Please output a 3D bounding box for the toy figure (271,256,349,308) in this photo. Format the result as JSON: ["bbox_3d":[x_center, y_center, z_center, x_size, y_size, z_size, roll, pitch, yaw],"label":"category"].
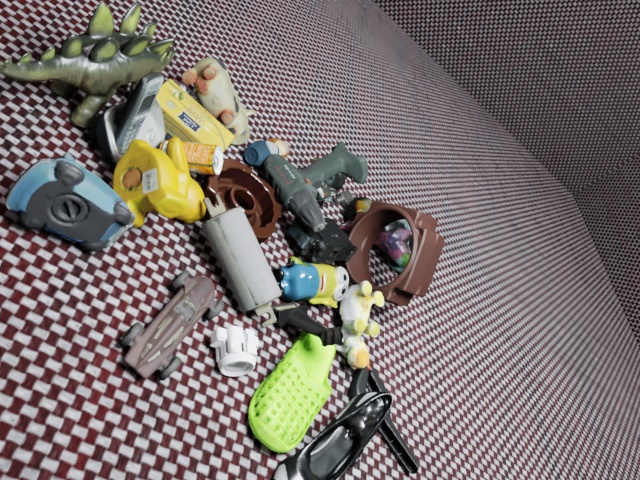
[{"bbox_3d":[-0.022,0.077,1.035,0.180,0.082,0.089,4,25,-40],"label":"toy figure"}]

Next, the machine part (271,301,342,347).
[{"bbox_3d":[-0.026,0.145,0.953,0.139,0.039,0.084,23,11,34],"label":"machine part"}]

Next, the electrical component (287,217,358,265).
[{"bbox_3d":[-0.002,-0.003,1.129,0.134,0.058,0.115,5,35,-49],"label":"electrical component"}]

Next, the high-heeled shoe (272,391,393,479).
[{"bbox_3d":[0.025,0.319,0.801,0.086,0.145,0.249,50,32,0],"label":"high-heeled shoe"}]

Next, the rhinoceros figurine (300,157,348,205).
[{"bbox_3d":[-0.001,-0.136,1.278,0.112,0.073,0.190,61,32,-3],"label":"rhinoceros figurine"}]

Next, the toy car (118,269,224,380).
[{"bbox_3d":[-0.213,0.119,0.797,0.089,0.053,0.202,48,32,-11],"label":"toy car"}]

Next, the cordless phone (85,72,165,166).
[{"bbox_3d":[-0.296,-0.219,0.901,0.089,0.184,0.146,44,34,-3],"label":"cordless phone"}]

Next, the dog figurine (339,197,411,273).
[{"bbox_3d":[0.151,-0.014,1.308,0.219,0.108,0.191,11,53,-39],"label":"dog figurine"}]

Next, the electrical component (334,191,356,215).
[{"bbox_3d":[0.072,-0.093,1.359,0.063,0.021,0.094,56,33,8],"label":"electrical component"}]

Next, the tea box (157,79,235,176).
[{"bbox_3d":[-0.261,-0.219,1.046,0.169,0.068,0.098,41,34,-17],"label":"tea box"}]

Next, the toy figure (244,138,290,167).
[{"bbox_3d":[-0.110,-0.198,1.218,0.154,0.058,0.064,-28,119,-58],"label":"toy figure"}]

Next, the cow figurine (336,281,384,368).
[{"bbox_3d":[0.063,0.170,1.052,0.068,0.098,0.167,34,56,-32],"label":"cow figurine"}]

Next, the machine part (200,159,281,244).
[{"bbox_3d":[-0.156,-0.069,1.039,0.179,0.056,0.179,30,40,-29],"label":"machine part"}]

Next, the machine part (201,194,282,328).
[{"bbox_3d":[-0.133,0.034,0.920,0.079,0.079,0.243,-27,91,-56],"label":"machine part"}]

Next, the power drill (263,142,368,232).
[{"bbox_3d":[0.002,-0.119,1.137,0.207,0.085,0.232,-31,53,-23],"label":"power drill"}]

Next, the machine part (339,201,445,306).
[{"bbox_3d":[0.147,0.026,1.142,0.087,0.201,0.201,19,0,-44],"label":"machine part"}]

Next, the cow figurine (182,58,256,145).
[{"bbox_3d":[-0.204,-0.287,1.128,0.127,0.086,0.194,-76,150,-50],"label":"cow figurine"}]

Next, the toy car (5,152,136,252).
[{"bbox_3d":[-0.349,-0.062,0.767,0.161,0.109,0.103,33,19,-39],"label":"toy car"}]

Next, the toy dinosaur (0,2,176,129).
[{"bbox_3d":[-0.361,-0.290,0.881,0.105,0.198,0.471,44,32,-5],"label":"toy dinosaur"}]

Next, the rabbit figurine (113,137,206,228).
[{"bbox_3d":[-0.260,-0.085,0.898,0.173,0.122,0.162,30,37,-60],"label":"rabbit figurine"}]
